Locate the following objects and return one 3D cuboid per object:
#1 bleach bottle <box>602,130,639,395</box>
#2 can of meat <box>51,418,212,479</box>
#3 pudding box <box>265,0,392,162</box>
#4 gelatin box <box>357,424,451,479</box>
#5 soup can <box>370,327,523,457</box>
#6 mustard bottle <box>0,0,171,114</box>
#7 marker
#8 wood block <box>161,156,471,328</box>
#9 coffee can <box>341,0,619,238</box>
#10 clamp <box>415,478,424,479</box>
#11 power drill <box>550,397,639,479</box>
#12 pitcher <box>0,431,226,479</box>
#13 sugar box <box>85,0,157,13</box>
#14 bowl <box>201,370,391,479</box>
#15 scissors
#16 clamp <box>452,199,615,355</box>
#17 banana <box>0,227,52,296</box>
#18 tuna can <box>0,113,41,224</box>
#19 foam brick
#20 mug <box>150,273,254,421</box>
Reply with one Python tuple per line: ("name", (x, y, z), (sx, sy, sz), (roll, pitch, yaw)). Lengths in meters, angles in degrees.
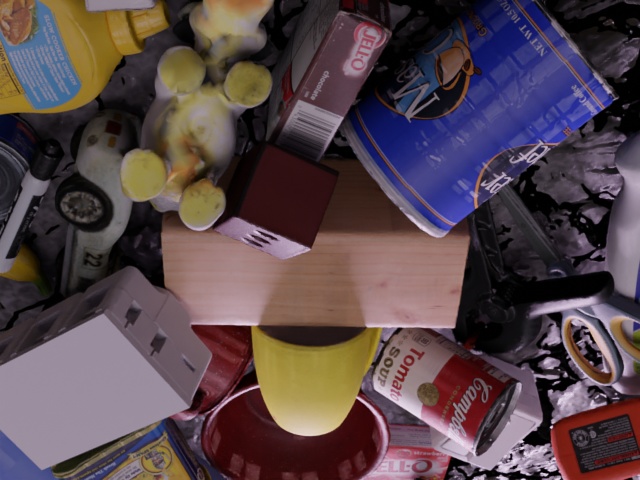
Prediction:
("bleach bottle", (0.253, 0.006, 0.793), (0.102, 0.068, 0.251), (-11, 128, 10))
("can of meat", (-0.147, 0.180, 0.828), (0.102, 0.057, 0.084), (-30, 115, -9))
("pudding box", (0.004, -0.114, 0.662), (0.039, 0.090, 0.114), (21, 129, -16))
("gelatin box", (0.072, 0.204, 0.983), (0.089, 0.030, 0.073), (4, 131, -6))
("soup can", (0.100, 0.116, 0.848), (0.102, 0.068, 0.068), (31, 136, 25))
("mustard bottle", (-0.188, -0.123, 0.671), (0.192, 0.058, 0.096), (-10, 126, 8))
("marker", (-0.204, -0.023, 0.738), (0.020, 0.020, 0.121), (21, 127, -19))
("wood block", (-0.005, 0.001, 0.763), (0.206, 0.091, 0.090), (1, 131, -2))
("coffee can", (0.098, -0.084, 0.667), (0.140, 0.103, 0.102), (-39, 122, 17))
("clamp", (0.067, 0.277, 1.024), (0.165, 0.036, 0.209), (-11, 146, 27))
("power drill", (0.284, 0.157, 0.871), (0.185, 0.057, 0.187), (-25, 160, 28))
("pitcher", (-0.197, 0.199, 0.913), (0.149, 0.145, 0.242), (-46, 123, -12))
("sugar box", (-0.113, -0.221, 0.564), (0.048, 0.093, 0.176), (-4, 132, 2))
("bowl", (-0.021, 0.153, 0.920), (0.162, 0.055, 0.162), (-1, 131, -1))
("scissors", (0.198, 0.029, 0.789), (0.096, 0.016, 0.201), (-2, 124, 42))
("clamp", (0.149, 0.044, 0.807), (0.120, 0.039, 0.171), (33, 150, 18))
("banana", (-0.296, 0.003, 0.794), (0.197, 0.037, 0.070), (13, 128, -13))
("tuna can", (-0.238, -0.051, 0.750), (0.086, 0.033, 0.086), (-1, 131, -1))
("foam brick", (-0.029, -0.023, 0.661), (0.053, 0.051, 0.078), (22, 169, -11))
("mug", (-0.107, 0.085, 0.822), (0.081, 0.117, 0.093), (34, 132, -21))
